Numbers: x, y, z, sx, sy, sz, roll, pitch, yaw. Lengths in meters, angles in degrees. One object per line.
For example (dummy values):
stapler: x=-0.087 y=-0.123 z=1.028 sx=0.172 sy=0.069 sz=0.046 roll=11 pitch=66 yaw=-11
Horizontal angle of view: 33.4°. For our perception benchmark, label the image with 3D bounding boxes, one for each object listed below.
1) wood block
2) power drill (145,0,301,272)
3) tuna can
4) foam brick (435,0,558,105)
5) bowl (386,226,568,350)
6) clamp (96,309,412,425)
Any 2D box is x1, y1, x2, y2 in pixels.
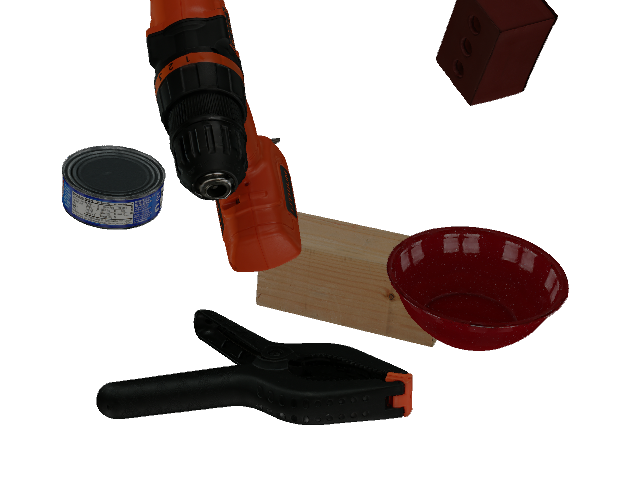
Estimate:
wood block: x=0.041 y=0.040 z=1.186 sx=0.206 sy=0.091 sz=0.090 roll=13 pitch=24 yaw=17
power drill: x=-0.058 y=-0.060 z=0.682 sx=0.057 sy=0.184 sz=0.187 roll=-13 pitch=-36 yaw=3
tuna can: x=-0.175 y=-0.045 z=0.902 sx=0.086 sy=0.034 sz=0.086 roll=7 pitch=33 yaw=-5
foam brick: x=0.125 y=-0.145 z=0.770 sx=0.051 sy=0.053 sz=0.078 roll=-19 pitch=-30 yaw=-23
bowl: x=0.137 y=0.050 z=0.960 sx=0.162 sy=0.055 sz=0.162 roll=2 pitch=32 yaw=-2
clamp: x=-0.035 y=0.093 z=0.775 sx=0.210 sy=0.036 sz=0.164 roll=3 pitch=19 yaw=12
